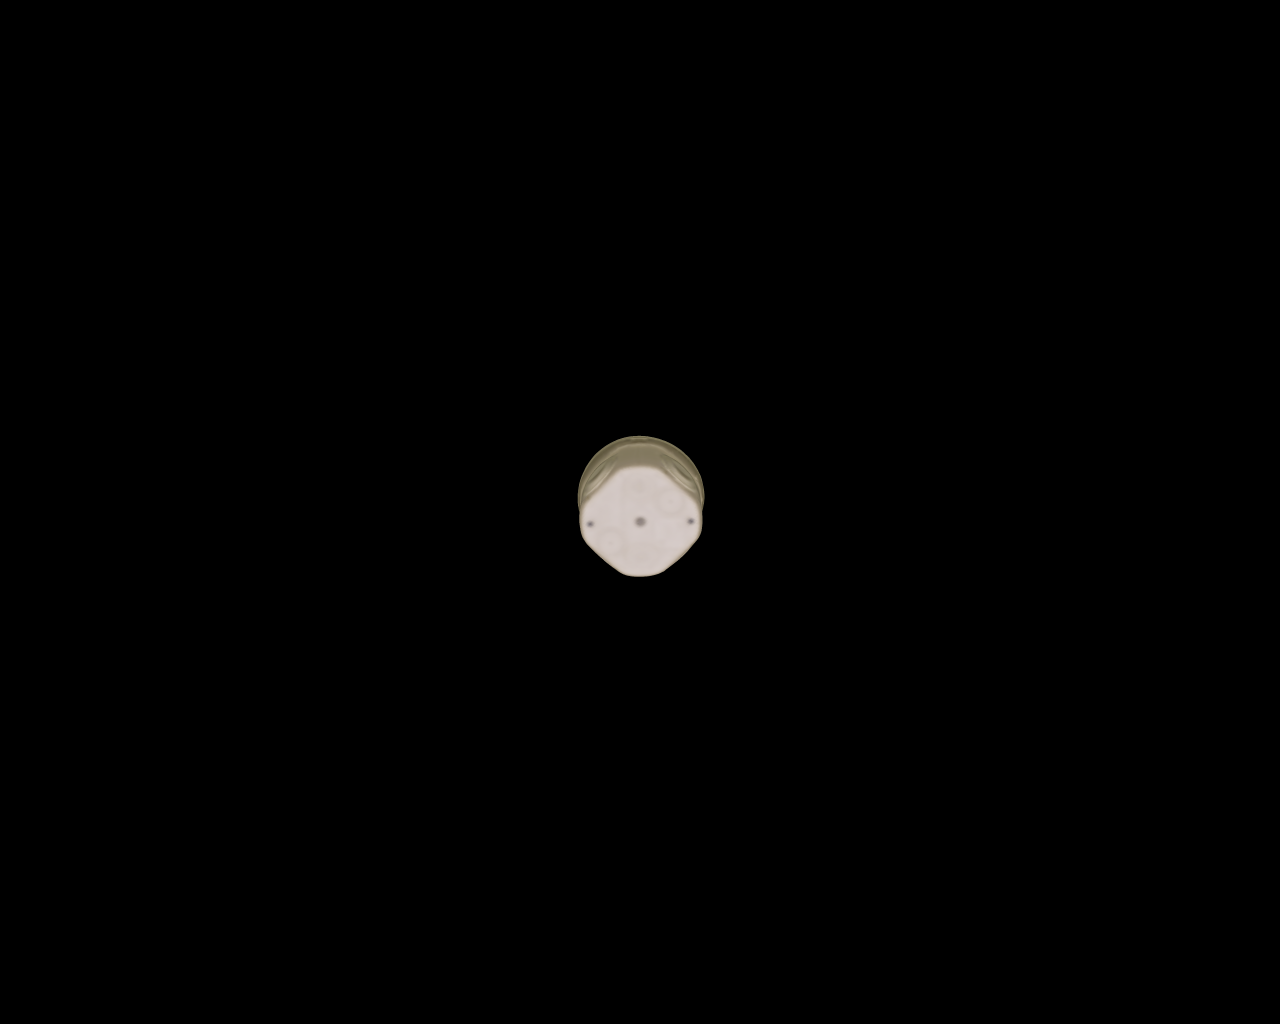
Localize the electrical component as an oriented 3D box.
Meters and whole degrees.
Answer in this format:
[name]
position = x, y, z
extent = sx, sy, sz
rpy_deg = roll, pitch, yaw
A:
[electrical component]
position = 0.001, -0.003, 0.650
extent = 0.080, 0.080, 0.051
rpy_deg = 0, 21, 0
